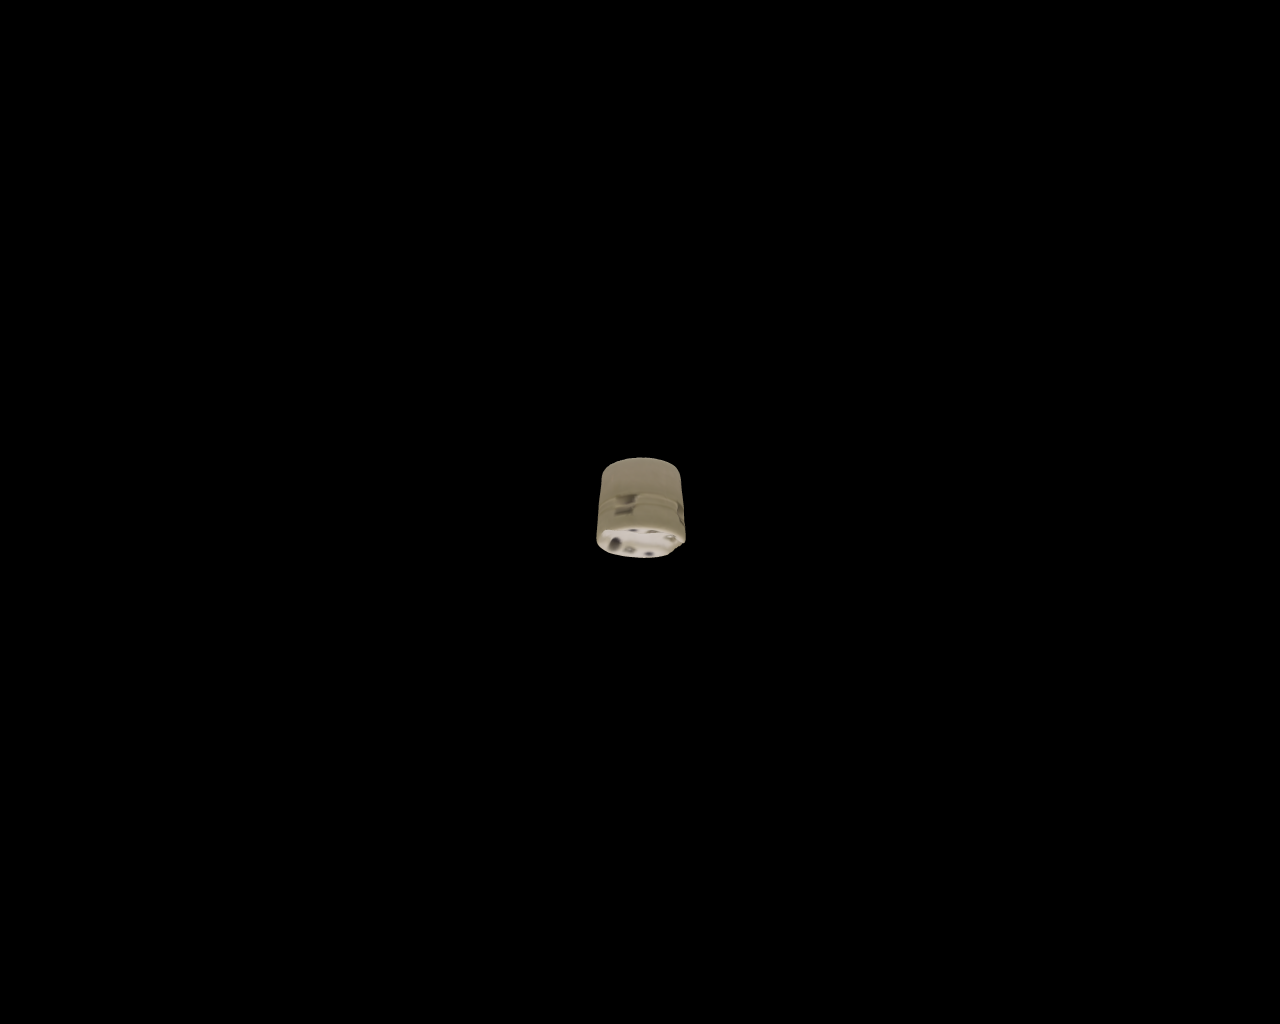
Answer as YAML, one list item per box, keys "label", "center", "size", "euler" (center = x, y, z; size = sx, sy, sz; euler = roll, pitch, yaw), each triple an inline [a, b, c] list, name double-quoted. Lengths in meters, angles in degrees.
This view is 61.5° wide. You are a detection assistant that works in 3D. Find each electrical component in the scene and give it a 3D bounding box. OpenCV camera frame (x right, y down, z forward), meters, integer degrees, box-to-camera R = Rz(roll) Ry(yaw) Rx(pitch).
- label: "electrical component"
  center: [0.001, -0.003, 0.650]
  size: [0.055, 0.047, 0.055]
  euler: [0, -23, 0]
